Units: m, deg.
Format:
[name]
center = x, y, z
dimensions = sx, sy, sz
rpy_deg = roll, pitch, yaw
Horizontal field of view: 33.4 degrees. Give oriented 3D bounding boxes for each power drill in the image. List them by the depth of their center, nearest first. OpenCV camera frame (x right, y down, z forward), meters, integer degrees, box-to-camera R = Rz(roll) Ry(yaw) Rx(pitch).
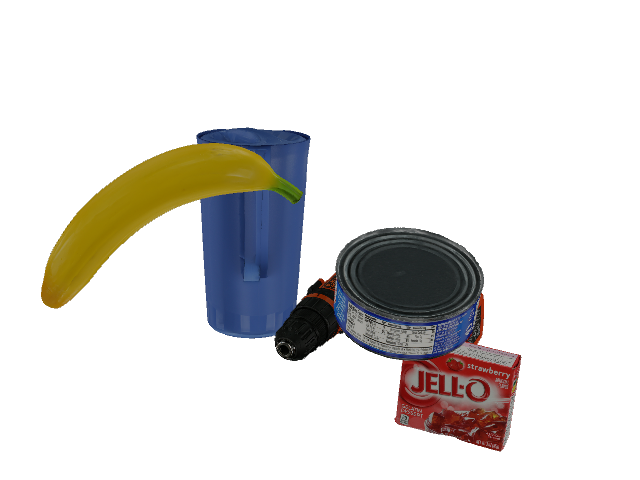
[power drill]
center = 0.065, 0.085, 1.115
dimensions = 0.188, 0.057, 0.184
rpy_deg = 11, 29, 24

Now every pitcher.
[pitcher]
center = -0.081, -0.009, 1.266
dimensions = 0.145, 0.243, 0.148
rpy_deg = 13, 18, 38

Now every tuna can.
[tuna can]
center = 0.050, 0.031, 0.623
dimensions = 0.086, 0.034, 0.086
rpy_deg = 2, 36, -2

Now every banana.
[banana]
center = -0.115, -0.019, 0.731
dimensions = 0.198, 0.069, 0.037
rpy_deg = -23, 7, 6

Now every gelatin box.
[gelatin box]
center = 0.106, 0.116, 0.828
dimensions = 0.089, 0.073, 0.030
rpy_deg = 13, 23, 19
